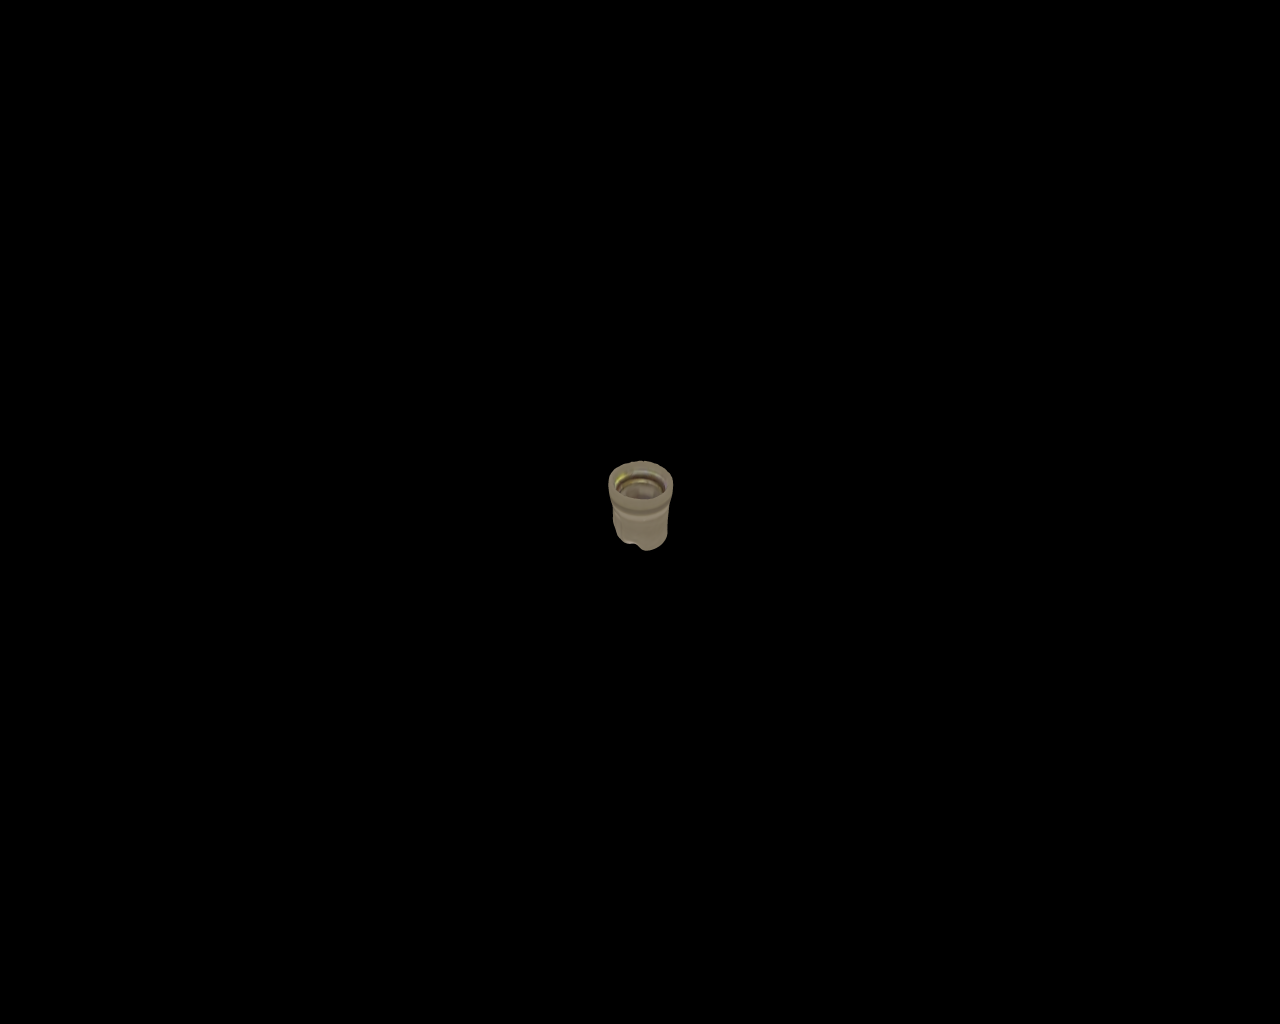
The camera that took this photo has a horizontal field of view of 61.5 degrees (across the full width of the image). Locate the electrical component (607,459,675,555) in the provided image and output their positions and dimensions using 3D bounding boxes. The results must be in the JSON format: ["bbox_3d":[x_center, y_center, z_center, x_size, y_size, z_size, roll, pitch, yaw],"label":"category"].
[{"bbox_3d":[0.001,-0.003,0.650,0.040,0.046,0.040,0,41,0],"label":"electrical component"}]
